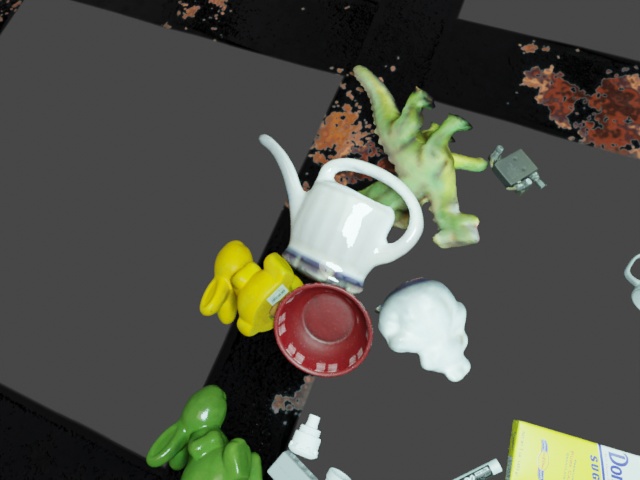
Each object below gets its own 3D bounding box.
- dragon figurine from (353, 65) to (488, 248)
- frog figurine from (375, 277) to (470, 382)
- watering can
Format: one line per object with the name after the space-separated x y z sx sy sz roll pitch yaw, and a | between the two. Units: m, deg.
0.140 -0.137 0.935 0.243 0.120 0.415 -47 63 -1 | dragon figurine
0.171 0.146 0.812 0.138 0.120 0.162 -14 57 -18 | frog figurine
0.003 -0.045 0.895 0.350 0.103 0.224 25 89 23 | watering can
